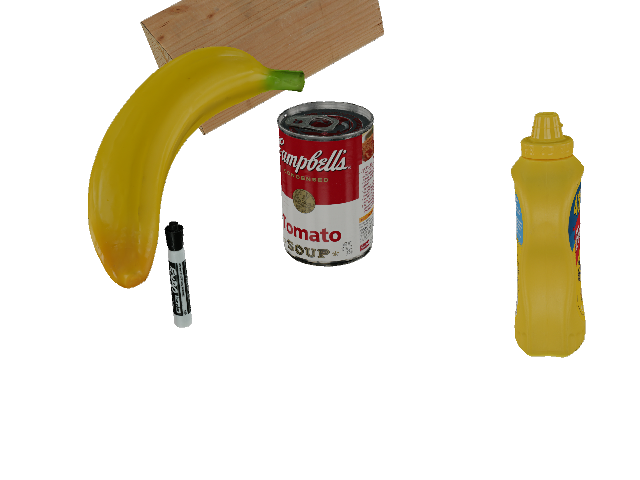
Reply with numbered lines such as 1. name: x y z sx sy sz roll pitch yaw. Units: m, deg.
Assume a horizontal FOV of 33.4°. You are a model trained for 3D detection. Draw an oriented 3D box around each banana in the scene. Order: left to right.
1. banana: -0.076 -0.053 0.557 0.070 0.037 0.197 18 45 16

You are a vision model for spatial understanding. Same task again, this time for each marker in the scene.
1. marker: -0.147 0.035 1.100 0.020 0.121 0.020 -1 30 1

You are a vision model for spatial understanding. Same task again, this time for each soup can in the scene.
1. soup can: 0.004 -0.041 0.770 0.068 0.102 0.068 -1 28 0

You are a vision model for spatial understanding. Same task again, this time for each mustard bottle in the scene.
1. mustard bottle: 0.185 -0.009 0.869 0.058 0.191 0.096 0 17 16

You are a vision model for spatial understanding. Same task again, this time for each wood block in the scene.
1. wood block: -0.053 -0.203 1.025 0.206 0.090 0.091 -31 -38 -11
